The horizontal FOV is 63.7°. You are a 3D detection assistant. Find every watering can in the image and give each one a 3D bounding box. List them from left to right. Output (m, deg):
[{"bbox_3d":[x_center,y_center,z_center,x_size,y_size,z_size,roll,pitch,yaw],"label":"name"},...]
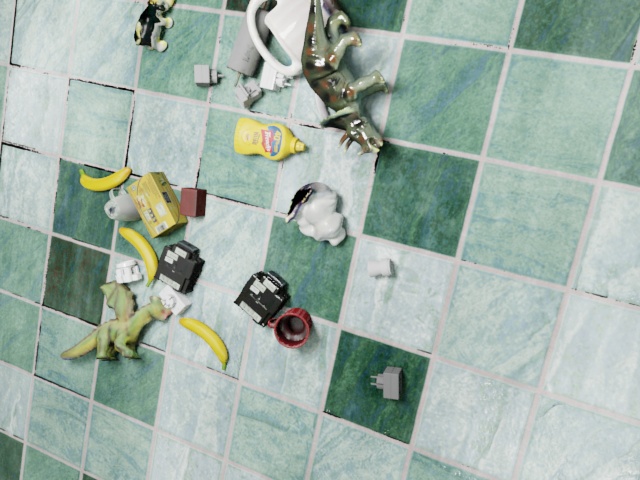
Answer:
[{"bbox_3d":[-0.022,-0.482,1.270,0.223,0.105,0.345,-38,100,13],"label":"watering can"}]

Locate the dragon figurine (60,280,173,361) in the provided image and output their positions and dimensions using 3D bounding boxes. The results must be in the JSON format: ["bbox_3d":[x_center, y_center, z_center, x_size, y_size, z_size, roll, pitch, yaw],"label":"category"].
[{"bbox_3d":[-0.628,0.245,1.565,0.409,0.121,0.245,-5,76,18],"label":"dragon figurine"}]

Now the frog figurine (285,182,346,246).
[{"bbox_3d":[0.004,-0.066,1.311,0.158,0.124,0.137,30,99,-23],"label":"frog figurine"}]
